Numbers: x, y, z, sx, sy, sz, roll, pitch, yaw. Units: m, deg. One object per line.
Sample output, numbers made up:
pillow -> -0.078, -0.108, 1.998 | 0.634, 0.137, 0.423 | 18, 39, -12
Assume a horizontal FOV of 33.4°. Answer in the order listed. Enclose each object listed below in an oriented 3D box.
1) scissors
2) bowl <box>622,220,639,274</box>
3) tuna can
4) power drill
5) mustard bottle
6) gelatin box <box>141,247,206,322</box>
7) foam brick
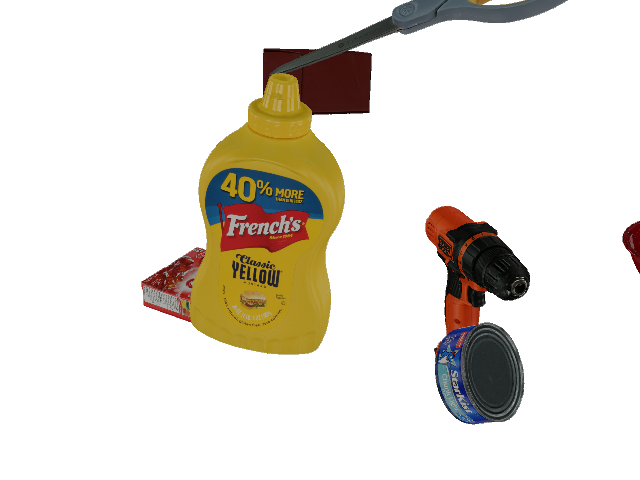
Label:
scissors -> 0.065, -0.156, 0.675 | 0.202, 0.096, 0.016 | -8, -40, 22
bowl -> 0.406, 0.026, 1.150 | 0.162, 0.055, 0.162 | -2, 24, 1
tuna can -> 0.138, 0.116, 0.926 | 0.085, 0.086, 0.034 | 0, -12, -45
power drill -> 0.166, 0.073, 1.122 | 0.057, 0.188, 0.184 | -9, 25, -14
mustard bottle -> -0.034, -0.018, 0.711 | 0.096, 0.192, 0.058 | 12, 29, 9
gelatin box -> -0.116, 0.042, 1.028 | 0.073, 0.030, 0.089 | 16, 32, 30
foam brick -> -0.003, -0.132, 0.886 | 0.078, 0.051, 0.053 | -7, 16, -39
